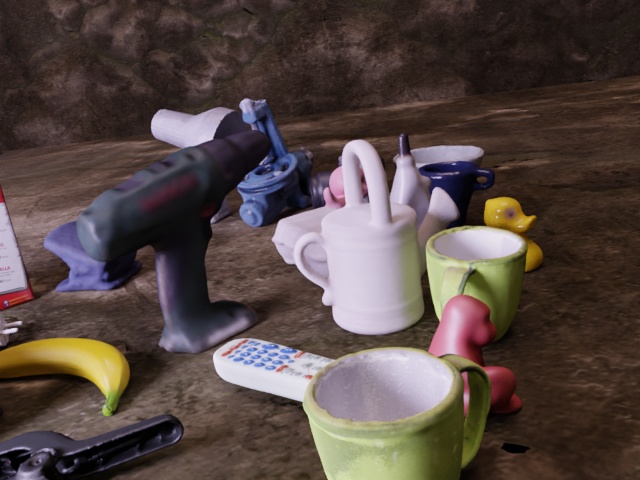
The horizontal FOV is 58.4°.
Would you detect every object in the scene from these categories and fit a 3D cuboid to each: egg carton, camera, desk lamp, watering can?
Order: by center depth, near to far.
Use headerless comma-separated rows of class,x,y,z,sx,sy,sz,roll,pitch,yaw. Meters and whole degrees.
watering can,0.059,-0.011,0.605,0.173,0.194,0.100,-19,22,-31
egg carton,0.007,0.003,0.782,0.107,0.069,0.149,-18,21,-28
camera,0.048,-0.110,1.051,0.137,0.101,0.143,-9,19,-5
desk lamp,-0.228,-0.140,1.069,0.202,0.214,0.118,2,21,27

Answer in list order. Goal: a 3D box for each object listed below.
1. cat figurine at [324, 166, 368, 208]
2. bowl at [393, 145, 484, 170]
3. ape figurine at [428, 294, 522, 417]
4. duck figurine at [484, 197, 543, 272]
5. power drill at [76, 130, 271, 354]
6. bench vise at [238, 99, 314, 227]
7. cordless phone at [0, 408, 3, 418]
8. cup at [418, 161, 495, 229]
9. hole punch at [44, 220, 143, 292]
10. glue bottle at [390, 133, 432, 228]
cat figurine,0.038,-0.074,0.922,0.067,0.118,0.128,3,21,29
bowl,0.223,-0.127,1.075,0.167,0.075,0.167,-7,18,2
ape figurine,0.117,0.087,0.452,0.076,0.092,0.078,-5,19,9
duck figurine,0.224,-0.012,0.715,0.104,0.086,0.078,10,25,41
power drill,-0.132,0.003,0.615,0.075,0.208,0.230,11,26,44
bench vise,-0.091,-0.153,1.046,0.121,0.220,0.207,-2,19,15
cordless phone,-0.365,0.087,0.492,0.147,0.185,0.094,4,22,31
cup,0.208,-0.066,0.869,0.117,0.095,0.092,4,22,31
hole punch,-0.325,0.018,0.832,0.101,0.091,0.109,-4,19,11
glue bottle,0.115,-0.051,0.736,0.078,0.173,0.037,-16,20,-23
